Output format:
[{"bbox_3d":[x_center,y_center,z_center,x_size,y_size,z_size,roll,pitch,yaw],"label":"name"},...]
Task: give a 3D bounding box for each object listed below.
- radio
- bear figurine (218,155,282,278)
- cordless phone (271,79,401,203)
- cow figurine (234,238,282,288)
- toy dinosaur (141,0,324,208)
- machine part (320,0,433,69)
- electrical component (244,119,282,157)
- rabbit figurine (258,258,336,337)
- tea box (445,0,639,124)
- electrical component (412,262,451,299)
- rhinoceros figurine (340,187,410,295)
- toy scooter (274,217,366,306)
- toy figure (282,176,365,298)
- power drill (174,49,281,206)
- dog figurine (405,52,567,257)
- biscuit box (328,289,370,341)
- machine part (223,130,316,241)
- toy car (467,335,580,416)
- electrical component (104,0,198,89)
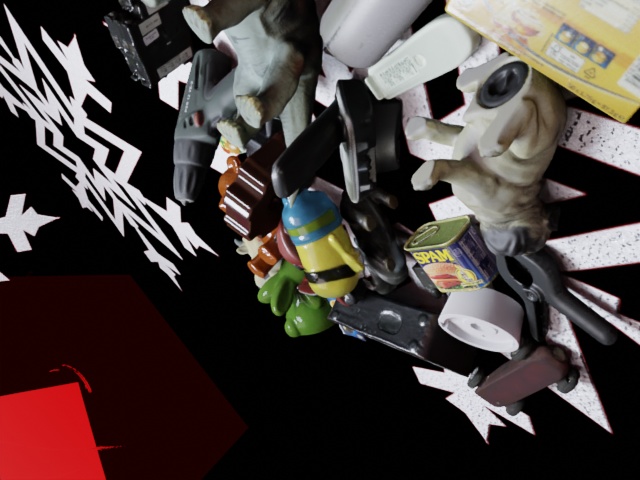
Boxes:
[{"bbox_3d":[0.130,0.142,0.873,0.131,0.073,0.230,29,169,-41],"label":"radio"},{"bbox_3d":[-0.128,-0.047,0.986,0.196,0.132,0.120,42,150,-4],"label":"bear figurine"},{"bbox_3d":[0.015,-0.089,0.644,0.089,0.184,0.146,27,148,26],"label":"cordless phone"},{"bbox_3d":[-0.109,0.044,1.138,0.127,0.085,0.194,30,151,18],"label":"cow figurine"},{"bbox_3d":[-0.055,-0.228,0.572,0.131,0.192,0.404,31,159,34],"label":"toy dinosaur"},{"bbox_3d":[0.065,-0.232,0.489,0.079,0.079,0.243,48,154,-3],"label":"machine part"},{"bbox_3d":[-0.081,-0.160,0.811,0.048,0.075,0.119,34,155,21],"label":"electrical component"},{"bbox_3d":[-0.042,0.092,1.054,0.121,0.159,0.170,22,131,57],"label":"rabbit figurine"},{"bbox_3d":[0.189,-0.177,0.392,0.170,0.068,0.098,41,153,13],"label":"tea box"},{"bbox_3d":[0.168,0.051,0.798,0.094,0.021,0.063,55,153,-18],"label":"electrical component"},{"bbox_3d":[0.082,0.007,0.806,0.112,0.073,0.190,14,139,46],"label":"rhinoceros figurine"},{"bbox_3d":[-0.015,0.036,0.868,0.183,0.075,0.135,52,152,-9],"label":"toy scooter"},{"bbox_3d":[-0.002,-0.003,0.756,0.180,0.089,0.082,59,-164,-16],"label":"toy figure"},{"bbox_3d":[-0.129,-0.174,0.750,0.086,0.232,0.207,15,161,-37],"label":"power drill"},{"bbox_3d":[0.201,-0.073,0.524,0.190,0.121,0.172,30,142,-29],"label":"dog figurine"},{"bbox_3d":[0.048,0.092,0.989,0.059,0.063,0.202,11,137,46],"label":"biscuit box"},{"bbox_3d":[-0.070,-0.078,0.807,0.056,0.179,0.179,39,153,13],"label":"machine part"},{"bbox_3d":[0.293,0.200,0.790,0.089,0.053,0.202,31,148,6],"label":"toy car"},{"bbox_3d":[-0.245,-0.312,0.793,0.058,0.115,0.134,29,149,23],"label":"electrical component"}]
